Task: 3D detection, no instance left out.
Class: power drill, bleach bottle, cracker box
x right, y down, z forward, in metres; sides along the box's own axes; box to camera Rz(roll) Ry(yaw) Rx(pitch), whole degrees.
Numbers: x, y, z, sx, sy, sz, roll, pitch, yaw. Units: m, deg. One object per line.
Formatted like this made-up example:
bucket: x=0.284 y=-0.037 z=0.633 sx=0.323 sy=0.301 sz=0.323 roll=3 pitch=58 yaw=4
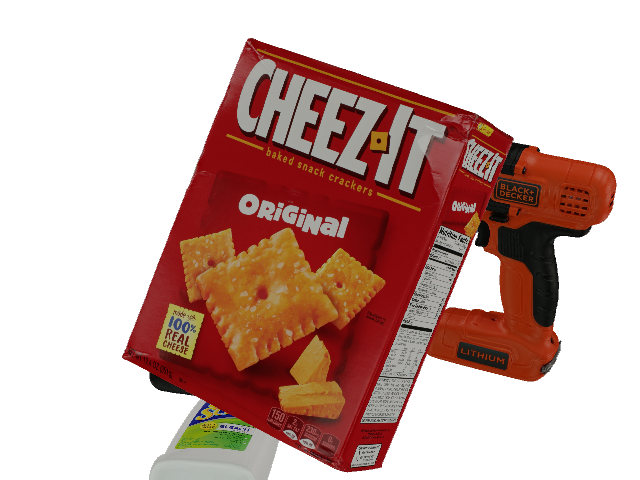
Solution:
power drill: x=0.128 y=0.010 z=0.841 sx=0.185 sy=0.188 sz=0.057 roll=14 pitch=31 yaw=22
bleach bottle: x=-0.089 y=0.181 z=1.056 sx=0.102 sy=0.068 sz=0.250 roll=2 pitch=20 yaw=6
cracker box: x=-0.006 y=0.006 z=0.636 sx=0.164 sy=0.214 sz=0.072 roll=23 pitch=4 yaw=28

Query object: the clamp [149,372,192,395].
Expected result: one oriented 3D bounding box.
clamp: x=-0.016 y=0.114 z=0.861 sx=0.164 sy=0.036 sz=0.210 roll=-18 pitch=23 yaw=-39
